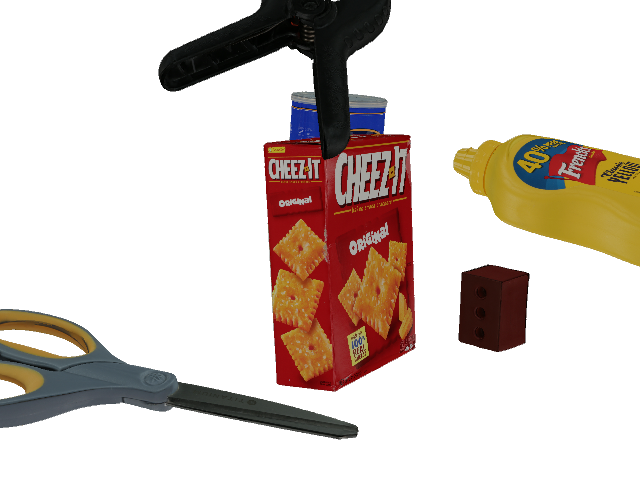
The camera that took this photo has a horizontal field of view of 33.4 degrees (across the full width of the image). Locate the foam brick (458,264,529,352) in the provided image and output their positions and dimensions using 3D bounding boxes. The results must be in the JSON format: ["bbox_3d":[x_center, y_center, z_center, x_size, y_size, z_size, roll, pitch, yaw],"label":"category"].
[{"bbox_3d":[0.179,0.070,1.106,0.053,0.078,0.051,13,19,42],"label":"foam brick"}]

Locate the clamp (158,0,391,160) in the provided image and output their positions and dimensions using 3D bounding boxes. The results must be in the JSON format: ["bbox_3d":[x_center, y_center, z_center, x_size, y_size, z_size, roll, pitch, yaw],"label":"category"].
[{"bbox_3d":[-0.001,-0.122,0.642,0.120,0.171,0.039,35,-26,12],"label":"clamp"}]

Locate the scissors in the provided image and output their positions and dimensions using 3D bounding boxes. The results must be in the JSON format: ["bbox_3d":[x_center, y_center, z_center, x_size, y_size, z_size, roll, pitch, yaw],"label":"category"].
[{"bbox_3d":[-0.093,0.074,0.485,0.202,0.016,0.096,17,28,25],"label":"scissors"}]

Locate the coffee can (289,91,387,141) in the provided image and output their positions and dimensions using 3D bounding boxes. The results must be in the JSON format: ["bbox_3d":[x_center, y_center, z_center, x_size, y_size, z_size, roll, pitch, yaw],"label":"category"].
[{"bbox_3d":[0.015,-0.085,1.149,0.103,0.140,0.103,4,12,-1],"label":"coffee can"}]

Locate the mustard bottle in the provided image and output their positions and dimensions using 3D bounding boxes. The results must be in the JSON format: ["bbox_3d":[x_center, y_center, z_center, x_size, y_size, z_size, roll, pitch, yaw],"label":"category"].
[{"bbox_3d":[0.178,-0.034,0.741,0.192,0.058,0.096,19,38,34],"label":"mustard bottle"}]

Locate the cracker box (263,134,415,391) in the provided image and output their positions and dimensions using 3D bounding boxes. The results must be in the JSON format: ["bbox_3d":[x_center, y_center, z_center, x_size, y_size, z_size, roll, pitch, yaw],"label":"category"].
[{"bbox_3d":[0.024,0.013,0.972,0.072,0.214,0.163,3,9,31],"label":"cracker box"}]
